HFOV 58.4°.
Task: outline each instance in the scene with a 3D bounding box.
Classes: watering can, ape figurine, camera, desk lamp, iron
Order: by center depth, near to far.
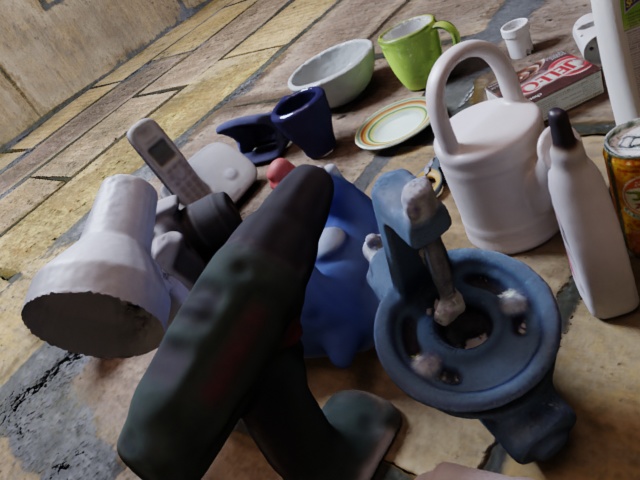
[{"bbox_3d":[0.161,-0.088,0.521,0.172,0.194,0.101,8,48,46],"label":"watering can"},{"bbox_3d":[0.005,0.002,0.574,0.118,0.142,0.258,-11,37,29],"label":"iron"},{"bbox_3d":[-0.170,0.051,0.582,0.117,0.214,0.203,-18,34,20],"label":"desk lamp"},{"bbox_3d":[-0.039,-0.068,0.757,0.076,0.092,0.077,-25,32,9],"label":"ape figurine"},{"bbox_3d":[-0.180,-0.011,0.787,0.137,0.101,0.143,-28,32,4],"label":"camera"}]

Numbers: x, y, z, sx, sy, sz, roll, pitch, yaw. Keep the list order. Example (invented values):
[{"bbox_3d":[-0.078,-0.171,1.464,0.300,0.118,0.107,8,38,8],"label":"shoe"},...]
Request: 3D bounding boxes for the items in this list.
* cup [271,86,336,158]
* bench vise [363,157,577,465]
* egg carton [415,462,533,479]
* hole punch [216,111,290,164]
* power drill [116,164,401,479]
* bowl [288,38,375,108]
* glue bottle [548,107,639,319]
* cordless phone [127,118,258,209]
[{"bbox_3d":[-0.022,-0.181,0.900,0.092,0.095,0.117,-35,32,-8],"label":"cup"},{"bbox_3d":[0.066,0.036,0.401,0.122,0.220,0.206,-44,34,-20],"label":"bench vise"},{"bbox_3d":[0.104,0.183,0.305,0.149,0.070,0.107,-2,41,38],"label":"egg carton"},{"bbox_3d":[-0.110,-0.191,0.992,0.108,0.091,0.101,-6,39,34],"label":"hole punch"},{"bbox_3d":[-0.023,0.090,0.409,0.075,0.209,0.230,4,45,43],"label":"power drill"},{"bbox_3d":[0.030,-0.286,1.023,0.167,0.075,0.167,-21,33,15],"label":"bowl"},{"bbox_3d":[0.193,-0.024,0.423,0.037,0.173,0.078,-21,33,15],"label":"glue bottle"},{"bbox_3d":[-0.194,-0.122,0.874,0.093,0.185,0.148,4,45,43],"label":"cordless phone"}]
